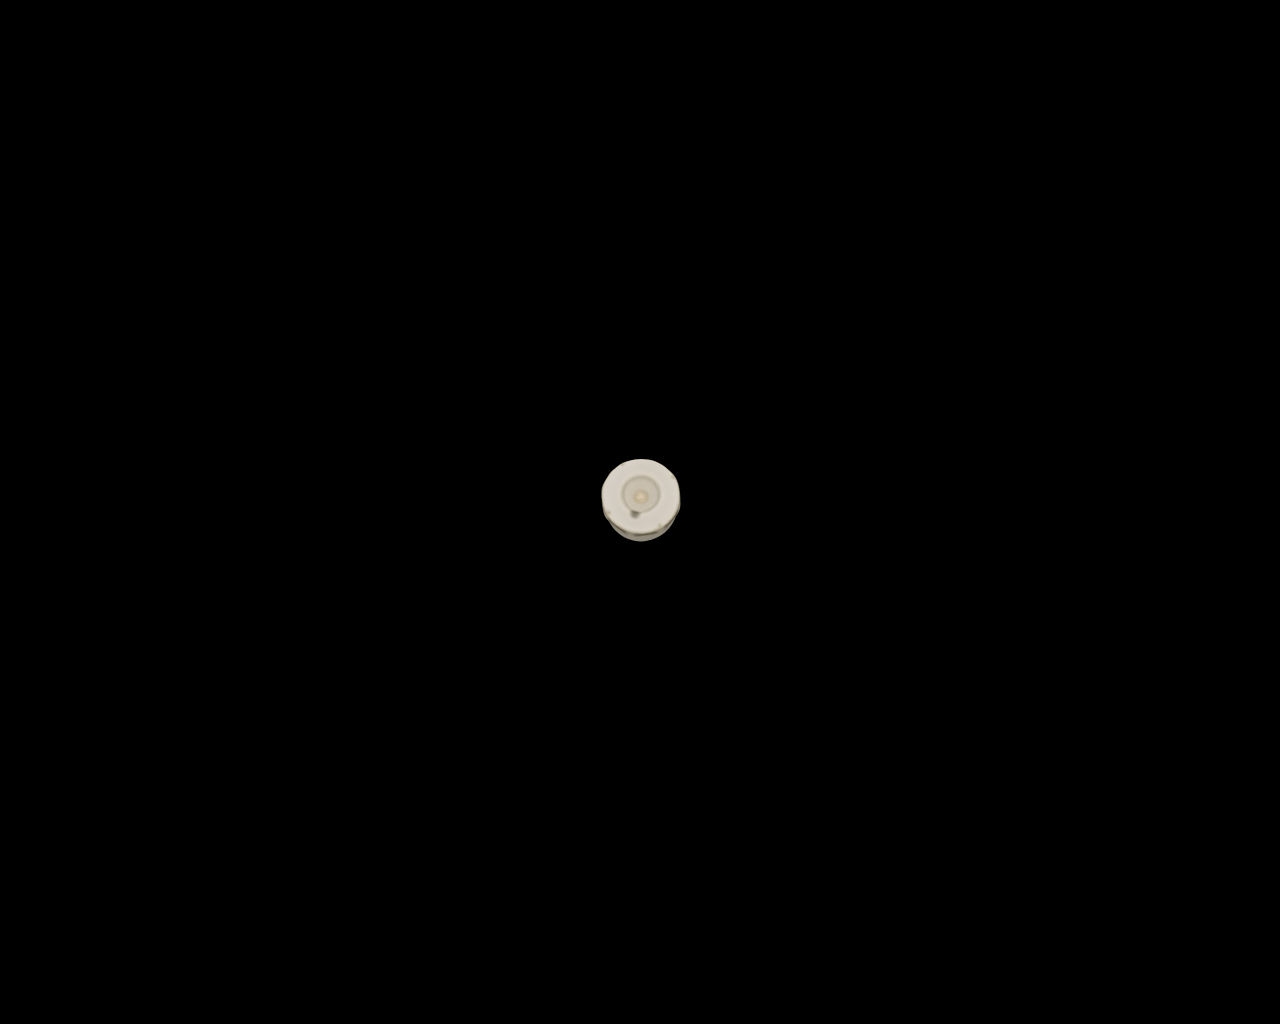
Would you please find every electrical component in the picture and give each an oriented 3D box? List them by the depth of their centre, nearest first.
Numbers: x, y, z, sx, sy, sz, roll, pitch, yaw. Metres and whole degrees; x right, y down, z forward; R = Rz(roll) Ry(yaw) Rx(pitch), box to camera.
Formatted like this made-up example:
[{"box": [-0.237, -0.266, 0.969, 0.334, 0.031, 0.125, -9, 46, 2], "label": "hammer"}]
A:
[{"box": [0.001, -0.003, 0.650, 0.048, 0.048, 0.062, 0, -16, 0], "label": "electrical component"}]
